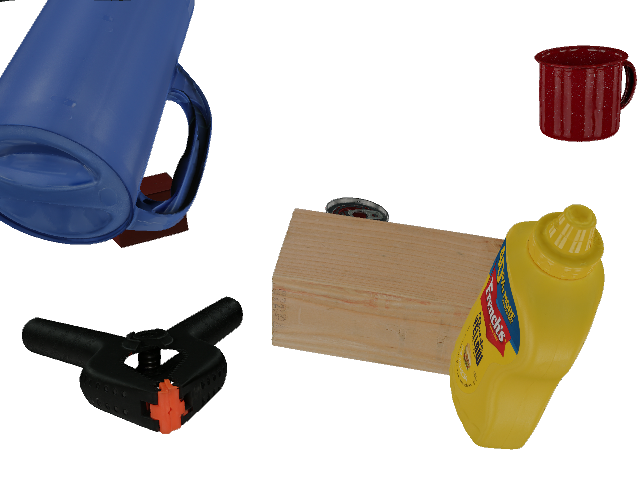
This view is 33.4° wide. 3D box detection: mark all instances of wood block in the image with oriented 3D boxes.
[{"bbox_3d":[0.068,0.047,0.912,0.206,0.090,0.090,9,43,7],"label":"wood block"}]

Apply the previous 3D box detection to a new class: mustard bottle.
[{"bbox_3d":[0.129,0.045,0.656,0.058,0.096,0.192,6,-38,-6],"label":"mustard bottle"}]

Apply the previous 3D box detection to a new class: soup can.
[{"bbox_3d":[0.033,0.014,1.152,0.068,0.102,0.068,6,28,-4],"label":"soup can"}]

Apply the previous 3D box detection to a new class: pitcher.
[{"bbox_3d":[-0.169,-0.122,0.840,0.145,0.242,0.149,-5,-40,23],"label":"pitcher"}]

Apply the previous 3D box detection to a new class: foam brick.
[{"bbox_3d":[-0.188,-0.033,1.133,0.078,0.053,0.051,-16,29,-20],"label":"foam brick"}]

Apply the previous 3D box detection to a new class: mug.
[{"bbox_3d":[0.279,-0.154,1.107,0.117,0.081,0.093,-15,25,-25],"label":"mug"}]

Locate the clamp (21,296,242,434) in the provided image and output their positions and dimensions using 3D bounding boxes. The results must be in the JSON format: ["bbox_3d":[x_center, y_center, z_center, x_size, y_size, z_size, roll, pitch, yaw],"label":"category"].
[{"bbox_3d":[-0.108,0.078,0.730,0.164,0.036,0.210,-8,14,-21],"label":"clamp"}]
